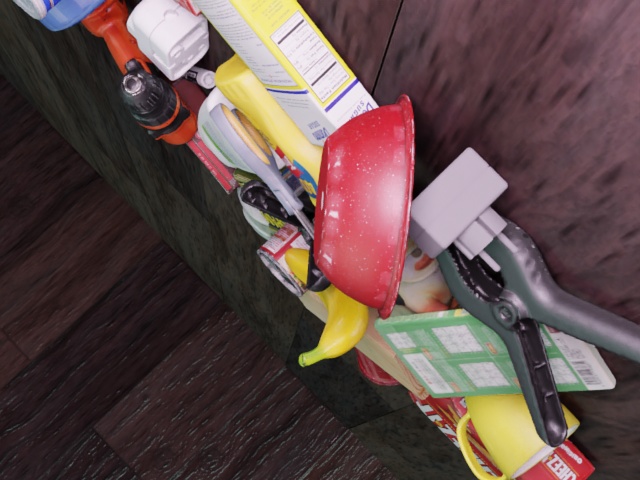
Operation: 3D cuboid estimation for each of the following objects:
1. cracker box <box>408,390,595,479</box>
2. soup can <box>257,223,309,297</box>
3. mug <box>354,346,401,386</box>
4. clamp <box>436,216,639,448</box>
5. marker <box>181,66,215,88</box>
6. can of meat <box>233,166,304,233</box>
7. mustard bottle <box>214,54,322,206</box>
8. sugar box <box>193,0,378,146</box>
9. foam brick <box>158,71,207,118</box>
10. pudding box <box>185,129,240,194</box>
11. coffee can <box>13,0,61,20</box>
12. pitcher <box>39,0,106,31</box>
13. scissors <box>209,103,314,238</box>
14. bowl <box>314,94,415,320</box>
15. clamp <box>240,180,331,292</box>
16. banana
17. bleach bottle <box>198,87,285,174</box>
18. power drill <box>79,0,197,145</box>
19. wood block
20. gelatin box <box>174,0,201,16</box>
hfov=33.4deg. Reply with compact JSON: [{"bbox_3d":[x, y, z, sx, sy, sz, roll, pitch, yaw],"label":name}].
[{"bbox_3d":[0.196,0.212,1.205,0.164,0.072,0.214,47,170,-1],"label":"cracker box"},{"bbox_3d":[-0.007,0.001,1.127,0.068,0.102,0.068,44,169,10],"label":"soup can"},{"bbox_3d":[0.088,0.109,1.228,0.117,0.093,0.081,5,143,25],"label":"mug"},{"bbox_3d":[0.150,0.056,0.804,0.210,0.036,0.165,46,144,18],"label":"clamp"},{"bbox_3d":[-0.147,-0.188,1.192,0.020,0.020,0.121,53,168,-31],"label":"marker"},{"bbox_3d":[-0.044,-0.053,1.195,0.084,0.057,0.102,54,166,-25],"label":"can of meat"},{"bbox_3d":[-0.013,-0.086,0.949,0.191,0.058,0.096,50,176,-22],"label":"mustard bottle"},{"bbox_3d":[-0.029,-0.147,0.826,0.176,0.048,0.093,47,170,-23],"label":"sugar box"},{"bbox_3d":[-0.175,-0.169,1.275,0.051,0.053,0.078,52,168,-28],"label":"foam brick"},{"bbox_3d":[-0.132,-0.113,1.300,0.090,0.039,0.113,52,180,-23],"label":"pudding box"},{"bbox_3d":[-0.198,-0.254,0.823,0.103,0.140,0.103,44,169,11],"label":"coffee can"},{"bbox_3d":[-0.303,-0.322,1.020,0.242,0.145,0.149,49,-157,-27],"label":"pitcher"},{"bbox_3d":[-0.031,-0.046,0.960,0.201,0.016,0.096,51,-168,-18],"label":"scissors"},{"bbox_3d":[0.027,-0.025,0.761,0.055,0.162,0.162,5,169,-4],"label":"bowl"},{"bbox_3d":[-0.009,-0.020,1.018,0.120,0.039,0.171,55,-158,-1],"label":"clamp"},{"bbox_3d":[0.008,0.054,1.000,0.198,0.069,0.037,-102,20,-63],"label":"banana"},{"bbox_3d":[-0.090,-0.120,1.113,0.102,0.068,0.251,55,171,-14],"label":"bleach bottle"},{"bbox_3d":[-0.208,-0.196,1.145,0.188,0.057,0.184,59,-179,11],"label":"power drill"},{"bbox_3d":[0.060,0.067,1.146,0.206,0.090,0.090,35,165,44],"label":"wood block"},{"bbox_3d":[-0.134,-0.243,0.914,0.073,0.030,0.089,38,167,35],"label":"gelatin box"}]
